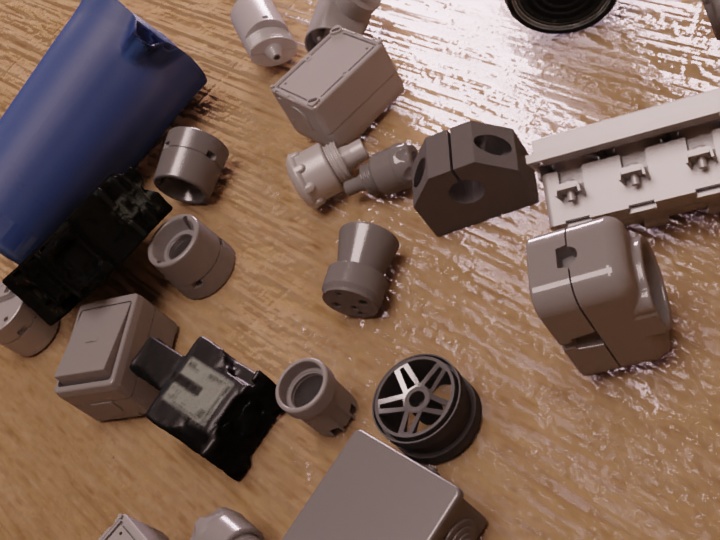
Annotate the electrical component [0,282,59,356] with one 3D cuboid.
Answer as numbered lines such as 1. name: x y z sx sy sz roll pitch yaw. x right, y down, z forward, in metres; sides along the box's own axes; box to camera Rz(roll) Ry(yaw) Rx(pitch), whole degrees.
1. electrical component: -0.295 0.043 0.930 0.055 0.047 0.055 -19 50 23

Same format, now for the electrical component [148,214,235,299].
1. electrical component: -0.136 -0.012 0.862 0.055 0.047 0.055 -18 50 23

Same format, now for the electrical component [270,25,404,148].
1. electrical component: -0.011 -0.148 0.872 0.096 0.061 0.062 -45 44 -13

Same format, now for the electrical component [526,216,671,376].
1. electrical component: 0.141 0.015 0.618 0.059 0.095 0.053 -17 51 24

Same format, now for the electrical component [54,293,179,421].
1. electrical component: -0.189 0.061 0.835 0.062 0.061 0.096 -11 53 28

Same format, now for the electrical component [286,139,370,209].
1. electrical component: -0.023 -0.080 0.837 0.062 0.048 0.048 -28 47 6

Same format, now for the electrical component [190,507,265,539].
1. electrical component: -0.078 0.182 0.682 0.062 0.043 0.043 27 76 42

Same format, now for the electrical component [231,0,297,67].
1. electrical component: -0.087 -0.213 0.978 0.043 0.043 0.081 -35 46 8

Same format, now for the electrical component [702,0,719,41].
1. electrical component: 0.258 -0.191 0.718 0.059 0.053 0.095 -20 49 21

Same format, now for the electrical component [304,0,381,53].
1. electrical component: -0.008 -0.225 0.912 0.079 0.043 0.077 -36 31 48

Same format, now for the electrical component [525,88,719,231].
1. electrical component: 0.176 -0.062 0.671 0.121 0.079 0.063 -14 74 26

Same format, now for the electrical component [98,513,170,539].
1. electrical component: -0.133 0.214 0.689 0.061 0.061 0.096 -49 53 -6

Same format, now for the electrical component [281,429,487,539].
1. electrical component: 0.014 0.156 0.634 0.100 0.048 0.099 24 74 43

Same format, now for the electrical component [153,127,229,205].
1. electrical component: -0.146 -0.088 0.920 0.055 0.055 0.047 0 63 35

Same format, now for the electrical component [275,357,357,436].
1. electrical component: -0.028 0.086 0.716 0.040 0.046 0.040 -18 50 23

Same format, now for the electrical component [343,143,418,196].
1. electrical component: 0.016 -0.072 0.811 0.061 0.035 0.035 -20 49 25

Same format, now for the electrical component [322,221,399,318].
1. electrical component: 0.000 0.000 0.762 0.045 0.045 0.055 -2 58 33
